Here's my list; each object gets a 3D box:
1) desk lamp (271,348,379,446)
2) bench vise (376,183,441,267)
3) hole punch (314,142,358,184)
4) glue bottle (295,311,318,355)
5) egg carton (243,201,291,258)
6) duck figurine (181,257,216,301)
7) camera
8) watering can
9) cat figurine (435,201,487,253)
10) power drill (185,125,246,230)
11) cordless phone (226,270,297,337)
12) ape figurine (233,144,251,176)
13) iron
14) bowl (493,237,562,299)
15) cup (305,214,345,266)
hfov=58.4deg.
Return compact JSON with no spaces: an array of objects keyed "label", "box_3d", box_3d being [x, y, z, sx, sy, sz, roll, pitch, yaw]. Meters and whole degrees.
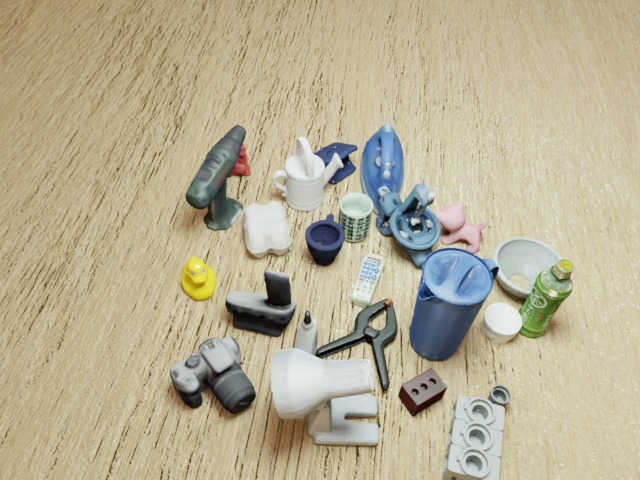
[{"label":"desk lamp","box_3d":[0.014,0.279,1.033,0.203,0.214,0.118,2,50,-2]},{"label":"bench vise","box_3d":[0.195,-0.063,1.327,0.207,0.220,0.122,36,57,24]},{"label":"hole punch","box_3d":[0.035,-0.220,1.533,0.101,0.091,0.109,38,58,25]},{"label":"glue bottle","box_3d":[-0.026,0.190,1.132,0.037,0.173,0.078,13,51,8]},{"label":"egg carton","box_3d":[-0.130,-0.027,1.374,0.107,0.069,0.150,-8,51,-10]},{"label":"duck figurine","box_3d":[-0.273,0.071,1.272,0.078,0.086,0.104,-15,53,-15]},{"label":"camera","box_3d":[-0.197,0.269,1.101,0.143,0.101,0.136,-29,57,-25]},{"label":"watering can","box_3d":[-0.031,-0.175,1.423,0.173,0.194,0.100,-31,58,-26]},{"label":"cat figurine","box_3d":[0.339,-0.040,1.384,0.127,0.118,0.067,16,51,10]},{"label":"power drill","box_3d":[-0.236,-0.135,1.367,0.075,0.208,0.230,19,51,12]},{"label":"cordless phone","box_3d":[-0.123,0.109,1.185,0.147,0.185,0.094,8,50,3]},{"label":"ape figurine","box_3d":[-0.216,-0.222,1.517,0.076,0.092,0.078,14,51,9]},{"label":"iron","box_3d":[0.169,-0.195,1.487,0.118,0.141,0.258,4,50,0]},{"label":"bowl","box_3d":[0.474,0.076,1.323,0.167,0.075,0.167,2,50,-2]},{"label":"cup","box_3d":[0.012,0.005,1.340,0.091,0.095,0.118,10,50,5]}]
